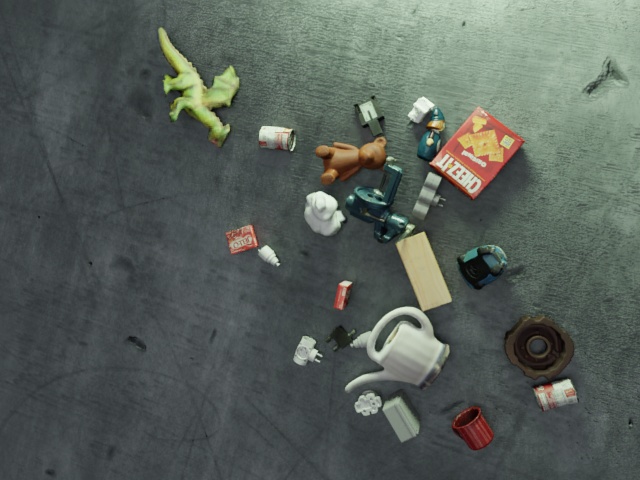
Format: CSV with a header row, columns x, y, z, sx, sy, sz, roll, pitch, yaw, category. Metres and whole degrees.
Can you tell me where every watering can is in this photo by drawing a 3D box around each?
x,y,z,sx,sy,sz,roll,pitch,yaw,category
0.230,0.355,1.495,0.225,0.105,0.343,30,109,6,watering can

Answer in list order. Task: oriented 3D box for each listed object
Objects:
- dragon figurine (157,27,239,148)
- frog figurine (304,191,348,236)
x,y,z,sx,sy,sz,roll,pitch,yaw,category
-0.379,-0.496,1.649,0.243,0.122,0.410,-9,90,-5,dragon figurine
0.005,-0.076,1.514,0.122,0.160,0.138,-22,87,14,frog figurine
